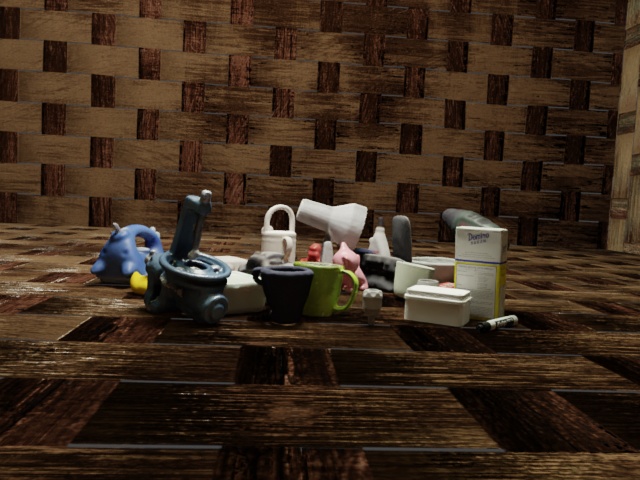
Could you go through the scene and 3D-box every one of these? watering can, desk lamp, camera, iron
[{"bbox_3d":[-0.123,-0.004,1.633,0.172,0.194,0.101,6,5,40],"label":"watering can"},{"bbox_3d":[0.013,0.005,1.458,0.203,0.213,0.118,2,4,-5],"label":"desk lamp"},{"bbox_3d":[-0.082,0.075,1.197,0.142,0.101,0.137,6,5,37],"label":"camera"},{"bbox_3d":[-0.424,0.027,1.352,0.118,0.141,0.259,4,4,11],"label":"iron"}]

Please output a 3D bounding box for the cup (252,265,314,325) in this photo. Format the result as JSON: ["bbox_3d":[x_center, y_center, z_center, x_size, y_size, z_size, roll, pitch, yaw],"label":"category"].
[{"bbox_3d":[-0.070,0.094,0.983,0.117,0.095,0.092,5,5,29],"label":"cup"}]

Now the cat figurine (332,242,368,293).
[{"bbox_3d":[0.068,0.064,1.350,0.067,0.118,0.128,5,5,26],"label":"cat figurine"}]

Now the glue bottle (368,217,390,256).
[{"bbox_3d":[0.166,0.022,1.613,0.077,0.173,0.037,7,6,44],"label":"glue bottle"}]

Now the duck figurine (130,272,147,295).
[{"bbox_3d":[-0.341,0.070,1.190,0.104,0.086,0.077,3,4,5],"label":"duck figurine"}]

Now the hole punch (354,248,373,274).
[{"bbox_3d":[0.082,0.063,1.563,0.109,0.091,0.101,2,4,-18],"label":"hole punch"}]

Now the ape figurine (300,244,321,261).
[{"bbox_3d":[-0.016,0.055,1.590,0.077,0.092,0.076,6,5,41],"label":"ape figurine"}]

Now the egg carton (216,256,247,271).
[{"bbox_3d":[-0.232,0.075,1.312,0.151,0.069,0.107,0,5,-38],"label":"egg carton"}]

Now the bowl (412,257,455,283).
[{"bbox_3d":[0.301,0.088,1.481,0.167,0.075,0.167,3,4,0],"label":"bowl"}]

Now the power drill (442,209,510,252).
[{"bbox_3d":[0.318,0.039,1.228,0.076,0.208,0.229,2,4,-17],"label":"power drill"}]

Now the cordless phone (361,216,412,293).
[{"bbox_3d":[0.173,0.030,1.418,0.094,0.185,0.147,-1,6,-44],"label":"cordless phone"}]

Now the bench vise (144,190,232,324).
[{"bbox_3d":[-0.241,0.023,0.975,0.206,0.220,0.122,5,4,24],"label":"bench vise"}]
